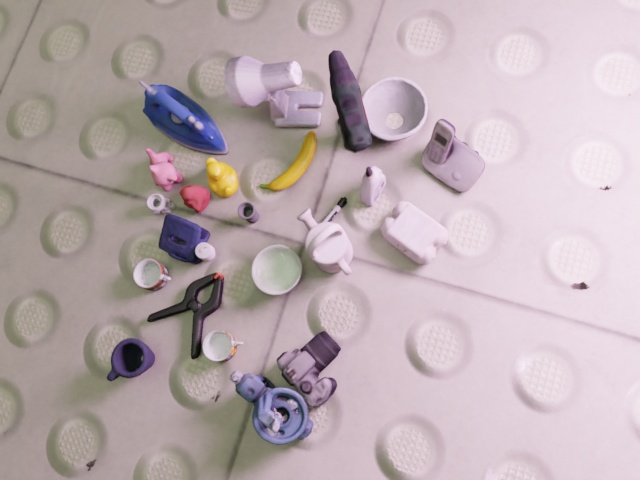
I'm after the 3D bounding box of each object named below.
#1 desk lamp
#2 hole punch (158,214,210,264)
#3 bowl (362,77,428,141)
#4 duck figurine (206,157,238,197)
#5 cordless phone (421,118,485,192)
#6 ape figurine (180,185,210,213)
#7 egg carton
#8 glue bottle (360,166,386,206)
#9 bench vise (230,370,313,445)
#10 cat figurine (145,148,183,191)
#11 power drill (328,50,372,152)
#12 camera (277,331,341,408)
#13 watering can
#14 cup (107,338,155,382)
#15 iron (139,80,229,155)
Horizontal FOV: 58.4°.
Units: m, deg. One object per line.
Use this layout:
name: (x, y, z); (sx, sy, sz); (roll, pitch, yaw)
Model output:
desk lamp: (-0.109, -0.369, 1.405); (0.203, 0.214, 0.118); (2, 77, 9)
hole punch: (-0.340, -0.001, 1.417); (0.108, 0.091, 0.101); (21, 81, 13)
bowl: (0.182, -0.313, 1.420); (0.167, 0.075, 0.167); (-2, 77, 8)
duck figurine: (-0.254, -0.162, 1.445); (0.077, 0.086, 0.104); (-31, 74, 1)
cordless phone: (0.309, -0.199, 1.316); (0.147, 0.185, 0.094); (36, 84, 15)
ape figurine: (-0.320, -0.109, 1.439); (0.076, 0.092, 0.078); (-24, 74, 3)
egg carton: (0.221, -0.016, 1.347); (0.150, 0.069, 0.107); (37, 85, 15)
glue bottle: (0.120, -0.138, 1.337); (0.037, 0.173, 0.078); (31, 83, 14)
bench vise: (-0.122, 0.366, 1.231); (0.207, 0.220, 0.121); (18, 80, 13)
cat figurine: (-0.403, -0.181, 1.455); (0.067, 0.118, 0.127); (-34, 74, 0)
power drill: (0.072, -0.306, 1.366); (0.075, 0.208, 0.229); (-17, 75, 5)
camera: (-0.010, 0.284, 1.295); (0.137, 0.101, 0.143); (-44, 75, -3)
watering can: (0.010, 0.006, 1.309); (0.172, 0.194, 0.101); (29, 83, 14)
cup: (-0.443, 0.292, 1.362); (0.118, 0.095, 0.091); (-45, 75, -3)
iron: (-0.350, -0.317, 1.467); (0.258, 0.141, 0.119); (35, 84, 15)
